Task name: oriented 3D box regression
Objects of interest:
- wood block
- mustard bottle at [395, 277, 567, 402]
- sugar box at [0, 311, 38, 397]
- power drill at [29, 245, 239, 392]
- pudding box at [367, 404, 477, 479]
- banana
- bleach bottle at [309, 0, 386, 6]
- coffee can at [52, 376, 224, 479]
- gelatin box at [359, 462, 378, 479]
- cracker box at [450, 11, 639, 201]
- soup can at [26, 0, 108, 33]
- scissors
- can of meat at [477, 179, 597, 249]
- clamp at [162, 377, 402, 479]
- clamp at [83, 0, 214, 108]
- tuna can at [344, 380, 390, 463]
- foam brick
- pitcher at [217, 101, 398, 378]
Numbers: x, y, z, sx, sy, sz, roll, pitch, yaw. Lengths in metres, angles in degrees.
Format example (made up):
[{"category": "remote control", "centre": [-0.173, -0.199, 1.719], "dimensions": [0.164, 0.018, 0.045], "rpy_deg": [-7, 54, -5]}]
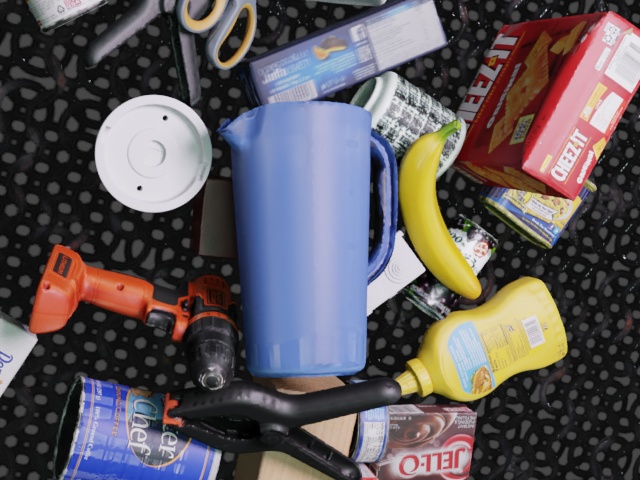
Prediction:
[{"category": "wood block", "centre": [-0.033, 0.242, 1.086], "dimensions": [0.090, 0.091, 0.206], "rpy_deg": [9, 96, -19]}, {"category": "mustard bottle", "centre": [0.166, 0.119, 1.146], "dimensions": [0.191, 0.058, 0.096], "rpy_deg": [-24, 103, -13]}, {"category": "sugar box", "centre": [-0.361, 0.082, 0.981], "dimensions": [0.176, 0.048, 0.093], "rpy_deg": [35, 88, -23]}, {"category": "power drill", "centre": [-0.166, 0.071, 0.977], "dimensions": [0.187, 0.184, 0.057], "rpy_deg": [15, 108, -12]}, {"category": "pudding box", "centre": [0.109, 0.225, 1.155], "dimensions": [0.113, 0.039, 0.090], "rpy_deg": [3, 99, -18]}, {"category": "banana", "centre": [0.113, -0.024, 1.048], "dimensions": [0.037, 0.070, 0.198], "rpy_deg": [-50, 137, -47]}, {"category": "bleach bottle", "centre": [0.030, -0.357, 1.021], "dimensions": [0.102, 0.068, 0.251], "rpy_deg": [6, 92, 4]}, {"category": "coffee can", "centre": [-0.175, 0.194, 1.027], "dimensions": [0.140, 0.103, 0.103], "rpy_deg": [15, 94, -19]}, {"category": "gelatin box", "centre": [0.030, 0.267, 1.111], "dimensions": [0.030, 0.089, 0.073], "rpy_deg": [5, 97, -18]}, {"category": "cracker box", "centre": [0.209, -0.132, 1.036], "dimensions": [0.072, 0.214, 0.164], "rpy_deg": [30, 89, -18]}, {"category": "soup can", "centre": [-0.242, -0.245, 0.952], "dimensions": [0.068, 0.069, 0.102], "rpy_deg": [-29, 107, -11]}, {"category": "scissors", "centre": [-0.075, -0.262, 1.010], "dimensions": [0.096, 0.016, 0.202], "rpy_deg": [20, 88, -42]}, {"category": "can of meat", "centre": [0.229, -0.050, 1.139], "dimensions": [0.102, 0.057, 0.084], "rpy_deg": [35, 89, -19]}, {"category": "clamp", "centre": [-0.035, 0.161, 0.971], "dimensions": [0.209, 0.036, 0.165], "rpy_deg": [14, 135, -12]}, {"category": "clamp", "centre": [-0.152, -0.217, 0.997], "dimensions": [0.120, 0.039, 0.171], "rpy_deg": [9, 93, -38]}, {"category": "tuna can", "centre": [0.043, 0.187, 1.104], "dimensions": [0.033, 0.086, 0.086], "rpy_deg": [3, 98, -16]}, {"category": "foam brick", "centre": [-0.095, -0.024, 1.044], "dimensions": [0.053, 0.051, 0.078], "rpy_deg": [6, 98, -17]}, {"category": "pitcher", "centre": [-0.006, 0.001, 0.973], "dimensions": [0.149, 0.145, 0.243], "rpy_deg": [-3, 85, 9]}]
